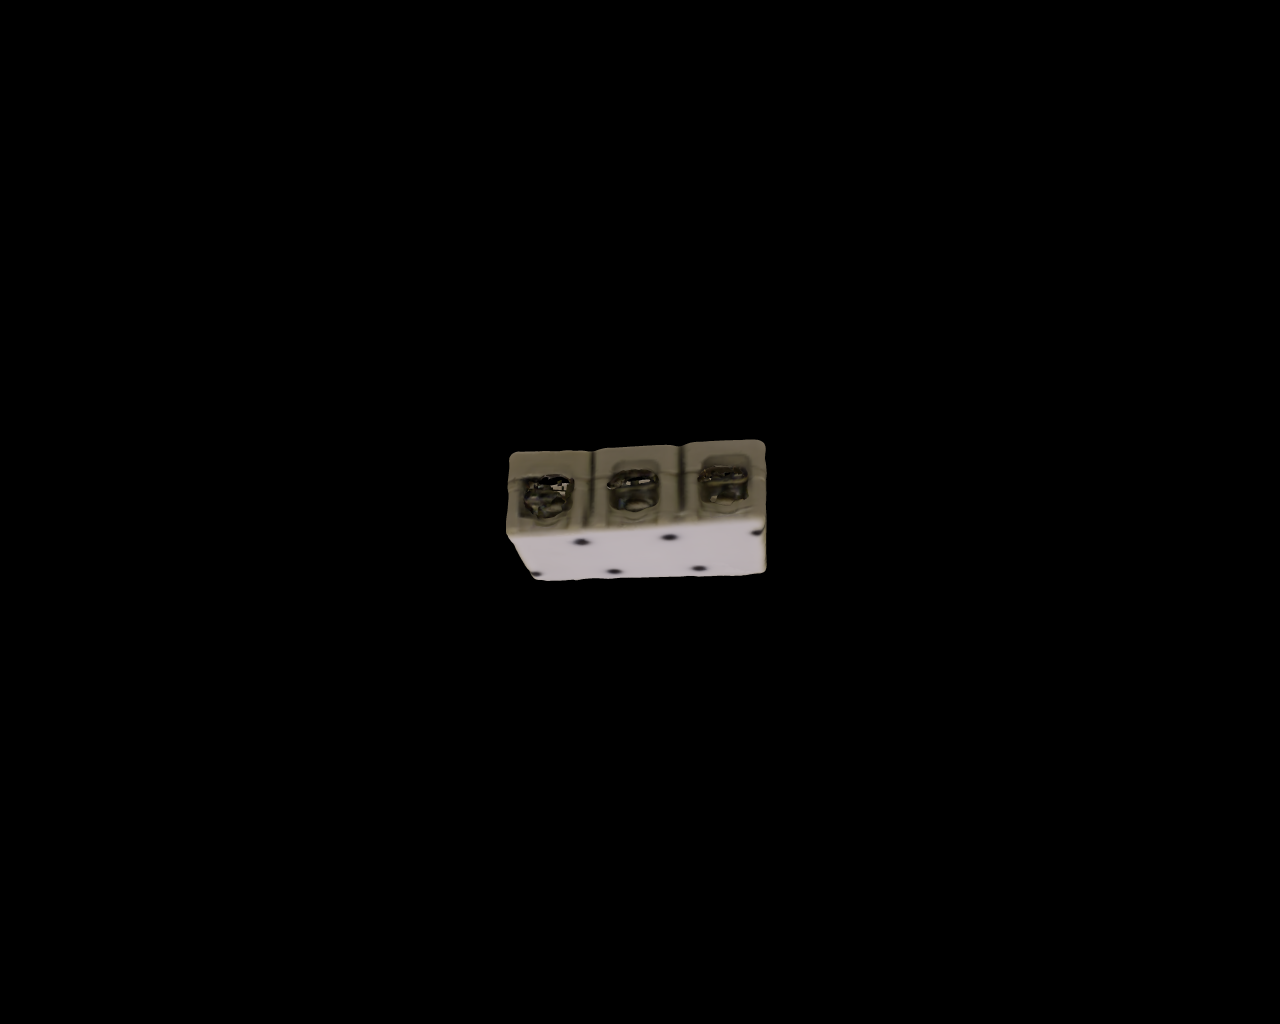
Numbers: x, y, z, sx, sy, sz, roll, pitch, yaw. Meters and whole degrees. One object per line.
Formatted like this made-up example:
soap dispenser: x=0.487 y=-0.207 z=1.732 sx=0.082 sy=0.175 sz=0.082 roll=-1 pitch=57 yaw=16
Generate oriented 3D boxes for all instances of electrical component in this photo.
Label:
electrical component: x=0.001 y=-0.003 z=0.650 sx=0.150 sy=0.062 sz=0.089 roll=-2 pitch=-23 yaw=5
